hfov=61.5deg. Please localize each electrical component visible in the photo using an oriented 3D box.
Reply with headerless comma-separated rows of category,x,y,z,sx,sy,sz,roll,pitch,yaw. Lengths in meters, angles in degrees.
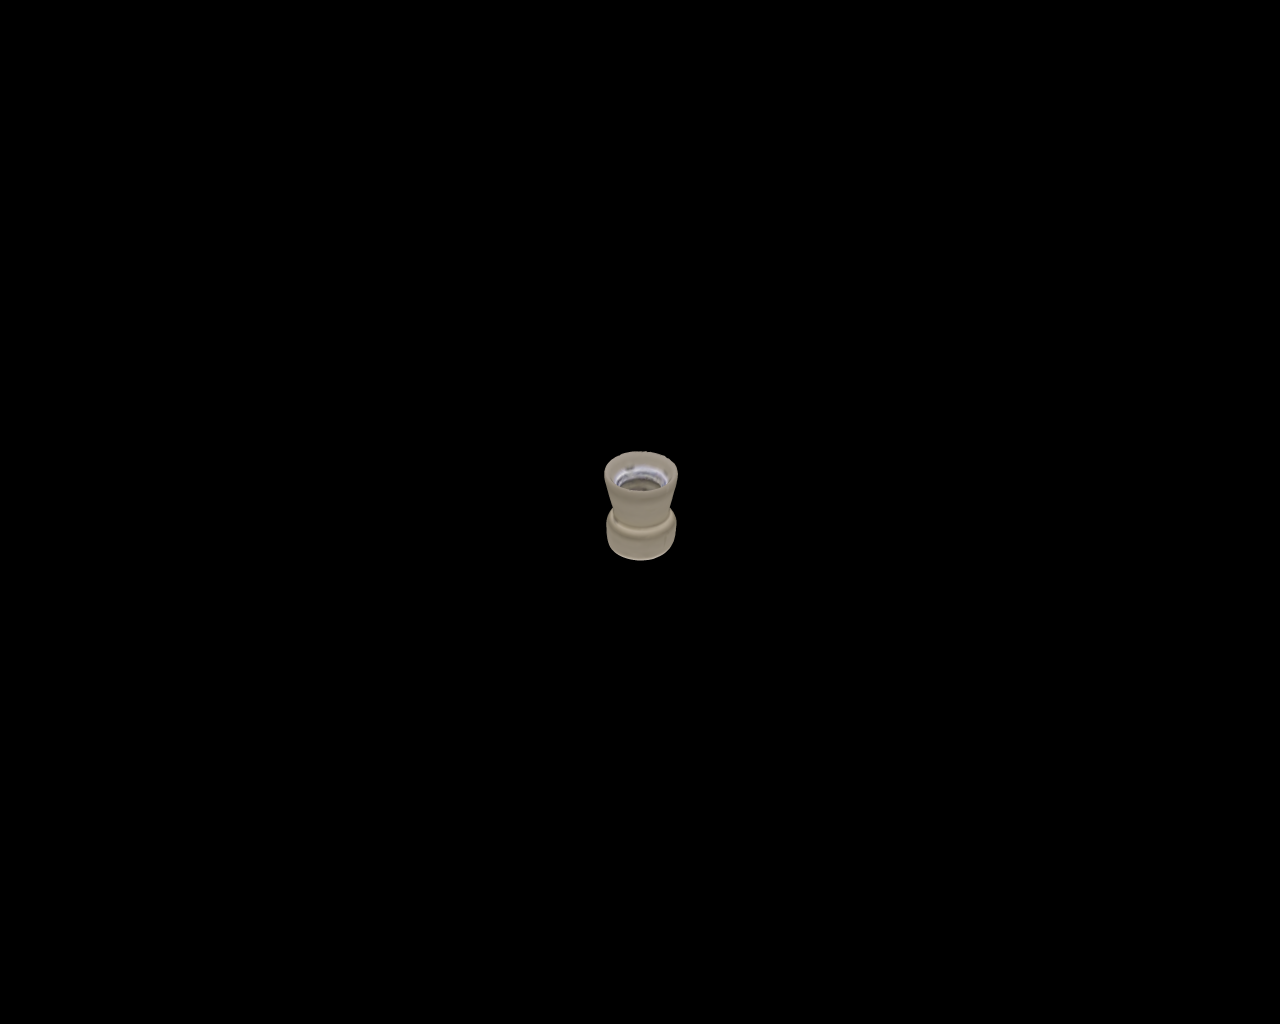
electrical component,0.001,-0.003,0.650,0.045,0.055,0.045,0,36,0
